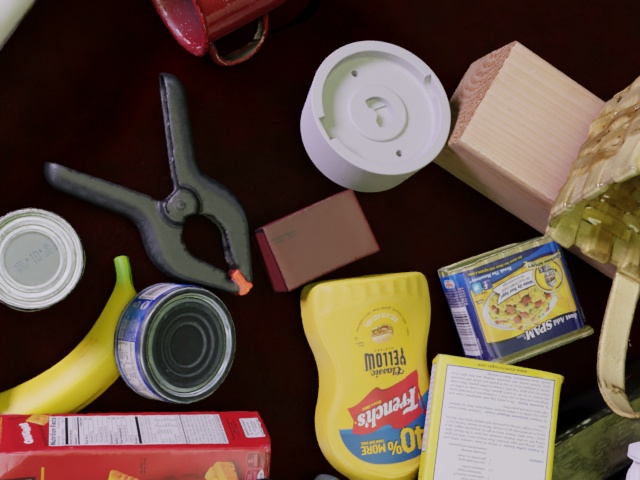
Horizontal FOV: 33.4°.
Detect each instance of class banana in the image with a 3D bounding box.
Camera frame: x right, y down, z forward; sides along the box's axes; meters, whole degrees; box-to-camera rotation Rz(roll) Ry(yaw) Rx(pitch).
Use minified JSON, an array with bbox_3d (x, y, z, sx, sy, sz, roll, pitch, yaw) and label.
[{"bbox_3d":[-0.195,0.098,0.762,0.197,0.037,0.070,-40,74,-14],"label":"banana"}]

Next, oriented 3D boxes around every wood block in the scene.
[{"bbox_3d":[0.196,-0.054,0.832,0.206,0.090,0.091,32,81,-11],"label":"wood block"}]

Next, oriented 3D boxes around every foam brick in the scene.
[{"bbox_3d":[-0.005,0.001,0.802,0.078,0.051,0.053,-23,92,-14],"label":"foam brick"}]

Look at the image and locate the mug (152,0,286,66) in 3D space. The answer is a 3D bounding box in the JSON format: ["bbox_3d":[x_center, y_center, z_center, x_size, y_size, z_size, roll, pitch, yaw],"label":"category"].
[{"bbox_3d":[-0.071,-0.184,0.781,0.081,0.093,0.117,-32,126,-18],"label":"mug"}]

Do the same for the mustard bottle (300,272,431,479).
[{"bbox_3d":[0.043,0.123,0.803,0.096,0.058,0.191,-6,90,-22],"label":"mustard bottle"}]

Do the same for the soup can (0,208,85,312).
[{"bbox_3d":[-0.197,0.014,0.728,0.068,0.102,0.068,1,88,-15],"label":"soup can"}]

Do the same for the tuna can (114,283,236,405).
[{"bbox_3d":[-0.102,0.074,0.764,0.085,0.034,0.086,-1,91,-42],"label":"tuna can"}]

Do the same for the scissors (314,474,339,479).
[{"bbox_3d":[-0.010,0.275,0.783,0.096,0.016,0.202,10,83,-53],"label":"scissors"}]

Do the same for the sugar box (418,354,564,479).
[{"bbox_3d":[0.116,0.176,0.761,0.093,0.048,0.176,9,80,3],"label":"sugar box"}]

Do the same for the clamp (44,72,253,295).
[{"bbox_3d":[-0.102,-0.035,0.786,0.171,0.039,0.120,44,84,-13],"label":"clamp"}]

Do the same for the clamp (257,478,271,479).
[{"bbox_3d":[0.011,0.238,0.749,0.209,0.036,0.164,2,102,-40],"label":"clamp"}]

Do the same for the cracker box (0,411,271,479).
[{"bbox_3d":[-0.144,0.206,0.731,0.213,0.072,0.164,2,102,-14],"label":"cracker box"}]

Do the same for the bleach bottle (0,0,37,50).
[{"bbox_3d":[-0.238,-0.156,0.738,0.068,0.103,0.250,42,72,-23],"label":"bleach bottle"}]

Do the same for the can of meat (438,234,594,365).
[{"bbox_3d":[0.151,0.048,0.834,0.102,0.057,0.084,-18,90,-13],"label":"can of meat"}]
